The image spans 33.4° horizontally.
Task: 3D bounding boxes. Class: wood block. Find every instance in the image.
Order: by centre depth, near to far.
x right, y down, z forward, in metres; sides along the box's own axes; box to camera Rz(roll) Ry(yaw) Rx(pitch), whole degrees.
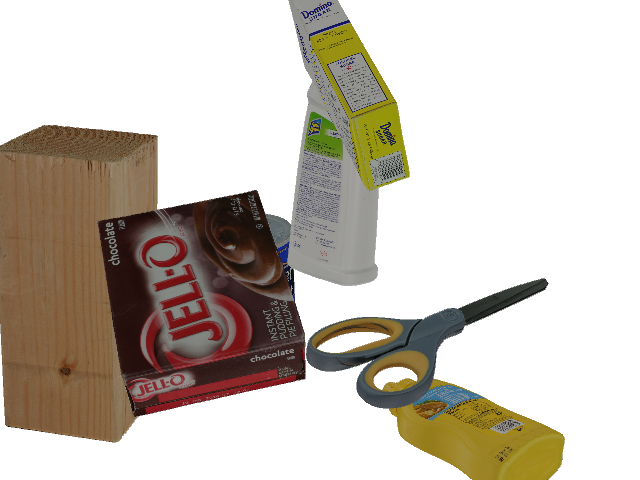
[{"bbox_3d":[-0.174,0.029,0.772,0.091,0.206,0.090,7,19,9],"label":"wood block"}]

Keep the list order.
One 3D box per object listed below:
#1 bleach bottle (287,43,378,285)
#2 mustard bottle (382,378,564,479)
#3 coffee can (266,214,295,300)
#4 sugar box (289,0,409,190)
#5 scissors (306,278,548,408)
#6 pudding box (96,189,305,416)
[{"bbox_3d":[0.024,-0.085,1.141,0.103,0.251,0.067,17,18,37],"label":"bleach bottle"},{"bbox_3d":[0.132,0.178,1.029,0.096,0.058,0.192,-15,25,-39],"label":"mustard bottle"},{"bbox_3d":[-0.083,0.050,1.335,0.103,0.140,0.103,-2,26,1],"label":"coffee can"},{"bbox_3d":[0.024,-0.136,0.928,0.048,0.176,0.093,-19,-39,-3],"label":"sugar box"},{"bbox_3d":[0.091,0.069,0.734,0.201,0.016,0.096,-9,34,-17],"label":"scissors"},{"bbox_3d":[-0.063,0.030,0.554,0.090,0.039,0.113,-11,45,-10],"label":"pudding box"}]
